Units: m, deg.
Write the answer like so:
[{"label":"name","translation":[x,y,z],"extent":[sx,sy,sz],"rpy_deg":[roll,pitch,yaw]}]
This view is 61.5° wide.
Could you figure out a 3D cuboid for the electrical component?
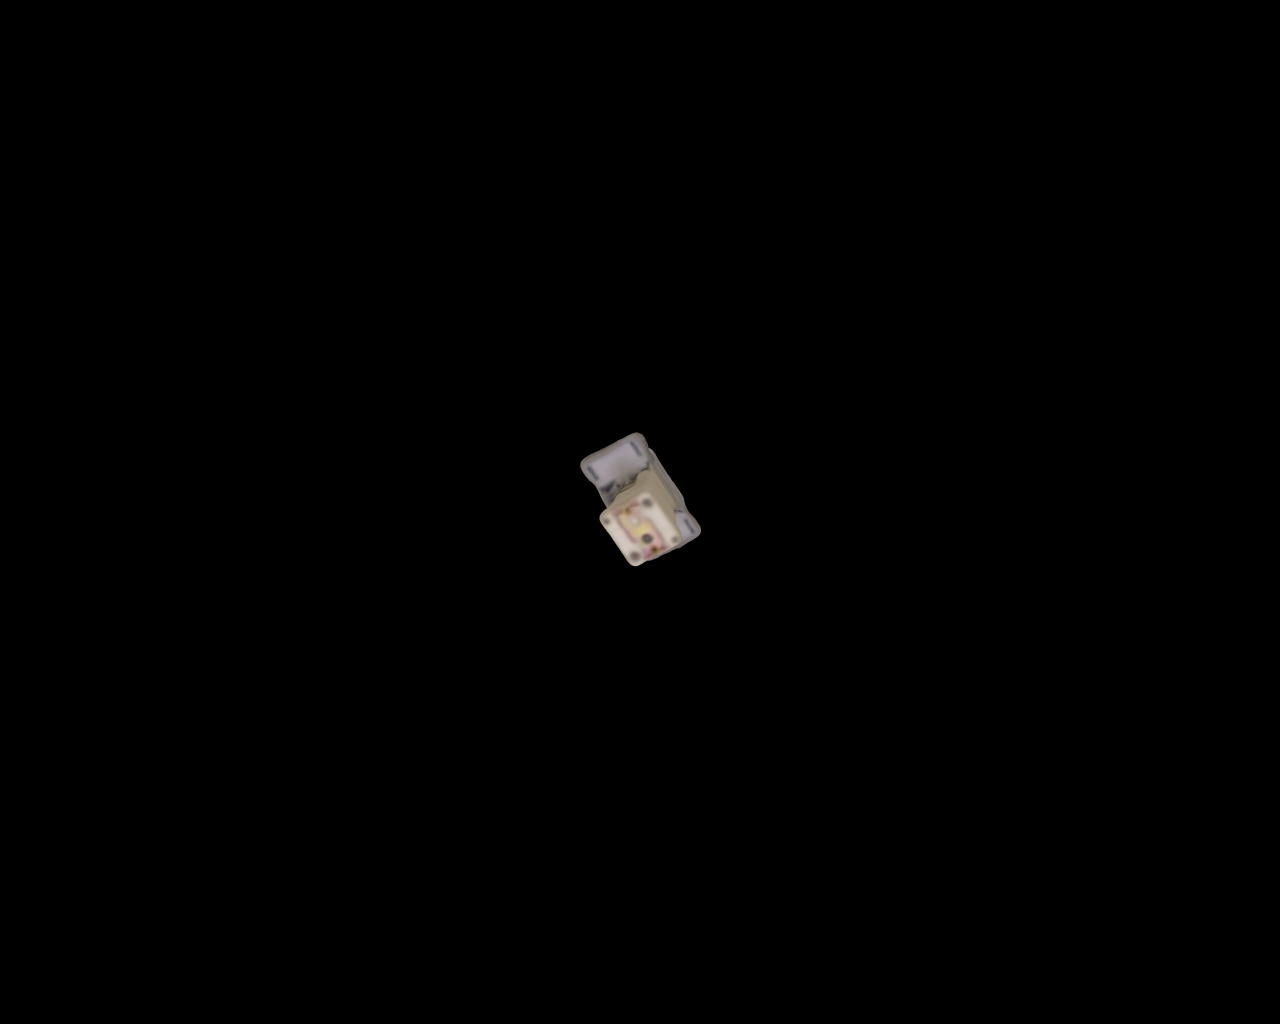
[{"label":"electrical component","translation":[0.001,-0.003,0.650],"extent":[0.042,0.081,0.064],"rpy_deg":[-29,24,14]}]
